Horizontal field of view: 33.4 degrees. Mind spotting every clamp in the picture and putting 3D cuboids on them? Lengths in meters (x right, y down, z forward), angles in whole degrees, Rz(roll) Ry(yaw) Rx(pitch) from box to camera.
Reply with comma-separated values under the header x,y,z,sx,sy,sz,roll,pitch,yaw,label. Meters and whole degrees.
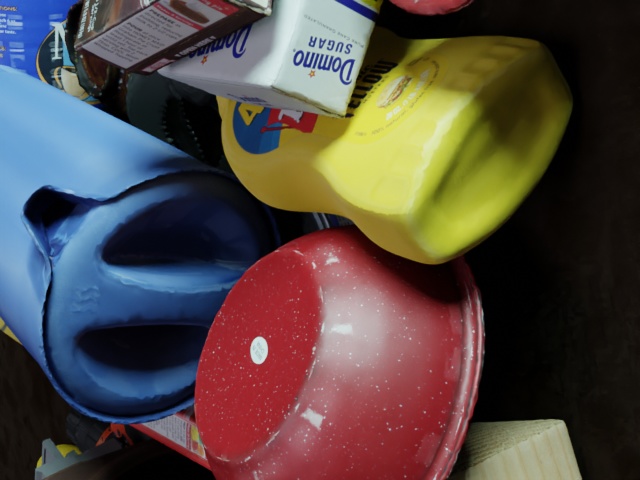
x,y,z,sx,sy,sz,roll,pitch,yaw,label
-0.071,-0.099,0.573,0.165,0.036,0.210,23,133,11,clamp

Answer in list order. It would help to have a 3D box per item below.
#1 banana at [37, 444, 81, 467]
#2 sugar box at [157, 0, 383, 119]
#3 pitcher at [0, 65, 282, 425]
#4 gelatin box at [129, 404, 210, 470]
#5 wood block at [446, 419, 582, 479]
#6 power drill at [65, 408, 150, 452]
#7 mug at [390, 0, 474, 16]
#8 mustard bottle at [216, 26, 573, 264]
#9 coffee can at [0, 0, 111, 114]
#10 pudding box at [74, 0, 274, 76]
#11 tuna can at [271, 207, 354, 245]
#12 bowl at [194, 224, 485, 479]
x,y,z,sx,sy,sz,roll,pitch,yaw,label
-0.214,0.214,0.942,0.198,0.037,0.069,7,107,54,banana
-0.003,-0.142,0.436,0.093,0.048,0.176,19,93,52,sugar box
-0.135,-0.009,0.589,0.243,0.144,0.149,32,129,44,pitcher
-0.052,0.089,0.603,0.073,0.089,0.030,21,119,34,gelatin box
0.078,0.192,0.471,0.091,0.090,0.206,-18,88,56,wood block
-0.140,0.102,0.778,0.185,0.057,0.188,21,122,46,power drill
0.072,-0.125,0.362,0.117,0.081,0.093,30,126,47,mug
0.010,-0.053,0.470,0.192,0.096,0.058,21,157,51,mustard bottle
-0.192,-0.127,0.720,0.103,0.102,0.140,32,128,45,coffee can
-0.051,-0.130,0.419,0.090,0.039,0.113,-13,65,50,pudding box
-0.004,0.001,0.562,0.086,0.033,0.086,26,123,48,tuna can
-0.006,0.056,0.452,0.162,0.055,0.162,-36,42,40,bowl
